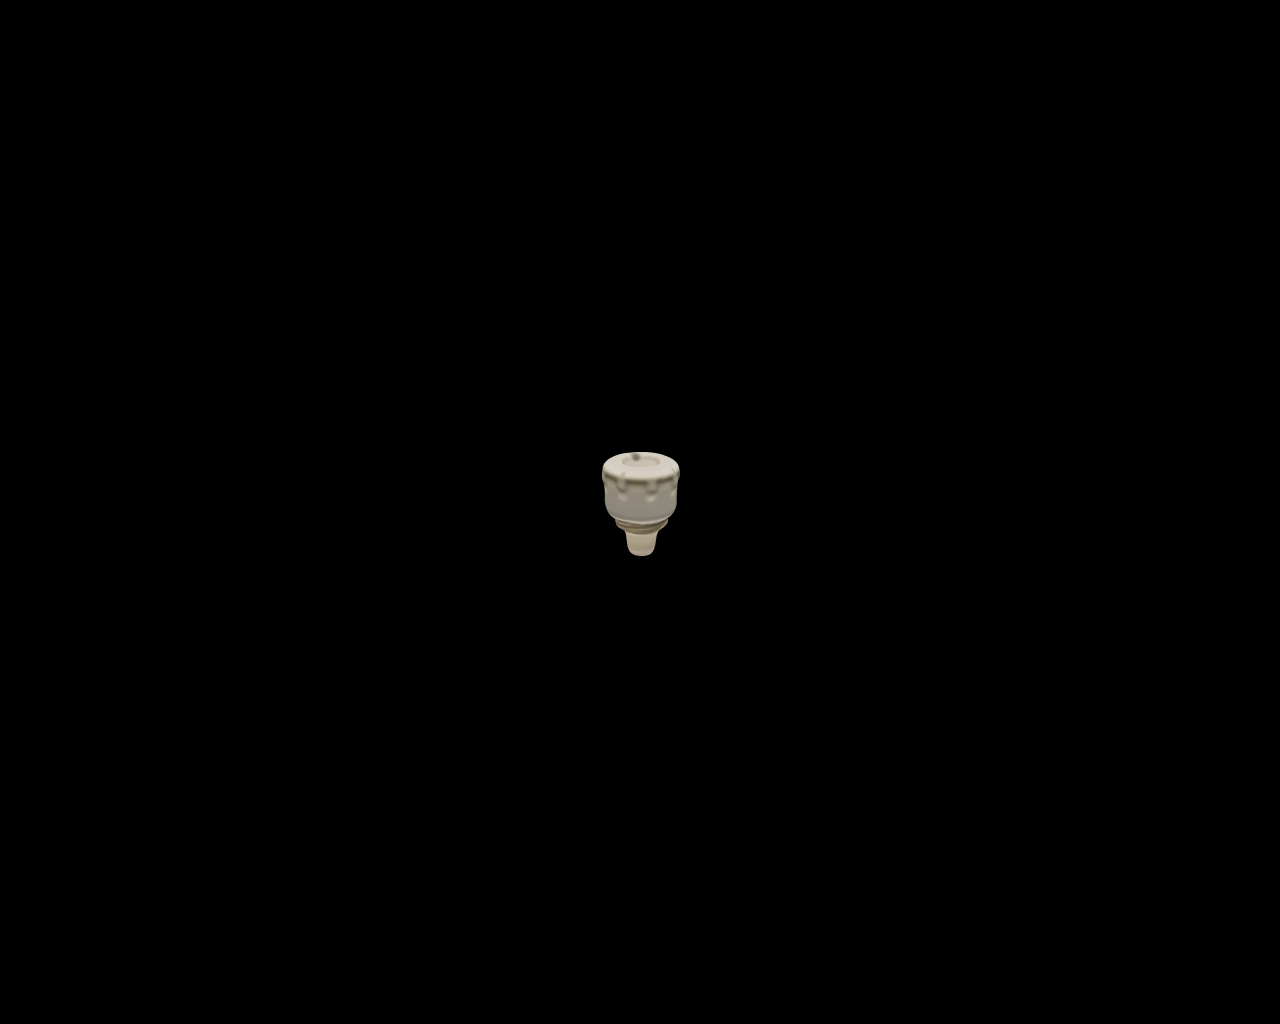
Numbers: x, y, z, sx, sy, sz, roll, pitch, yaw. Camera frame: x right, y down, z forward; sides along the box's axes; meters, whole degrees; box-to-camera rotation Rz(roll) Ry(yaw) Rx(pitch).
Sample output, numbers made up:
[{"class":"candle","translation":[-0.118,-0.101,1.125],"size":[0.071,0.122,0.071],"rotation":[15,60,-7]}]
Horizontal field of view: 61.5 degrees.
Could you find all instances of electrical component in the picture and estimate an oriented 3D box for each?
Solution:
[{"class":"electrical component","translation":[0.001,-0.003,0.650],"size":[0.048,0.062,0.048],"rotation":[0,21,0]}]
